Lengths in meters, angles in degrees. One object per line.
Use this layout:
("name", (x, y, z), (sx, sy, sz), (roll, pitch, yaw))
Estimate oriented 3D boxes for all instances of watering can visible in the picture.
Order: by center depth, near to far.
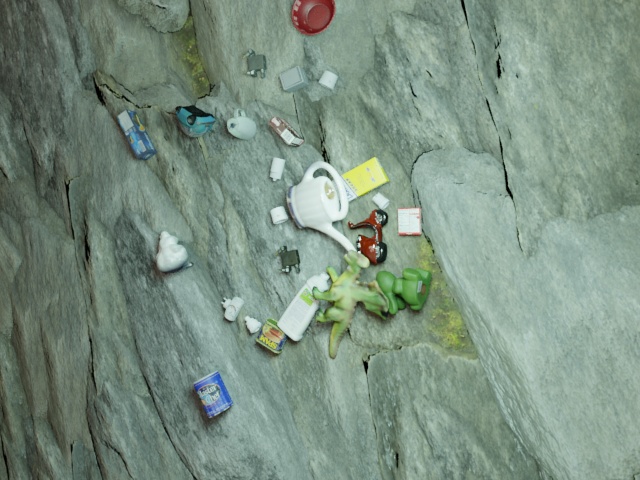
("watering can", (0.005, -0.087, 1.731), (0.223, 0.105, 0.348), (-14, 91, 36))

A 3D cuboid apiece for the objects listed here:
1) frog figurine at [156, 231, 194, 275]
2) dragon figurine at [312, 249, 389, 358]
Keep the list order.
("frog figurine", (-0.572, 0.044, 1.958), (0.136, 0.124, 0.159), (-17, 98, 39))
("dragon figurine", (0.111, 0.217, 1.691), (0.242, 0.124, 0.405), (2, 109, 32))
